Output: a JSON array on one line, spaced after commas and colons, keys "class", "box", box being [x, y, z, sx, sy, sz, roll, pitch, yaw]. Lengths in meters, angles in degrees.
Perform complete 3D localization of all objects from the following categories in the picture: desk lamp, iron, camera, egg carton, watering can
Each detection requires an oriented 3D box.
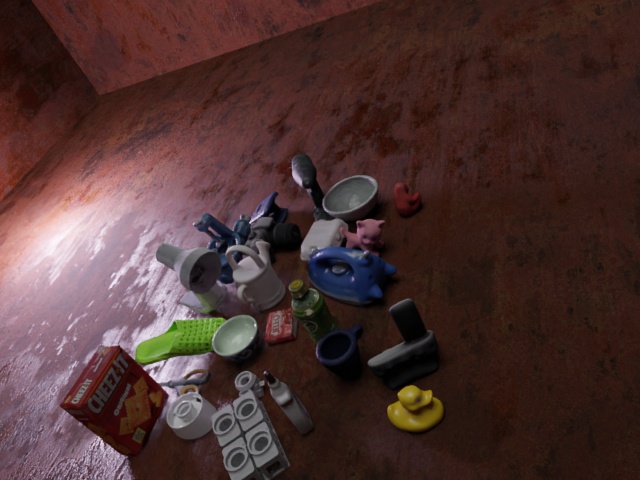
[{"class": "desk lamp", "box": [-0.343, 0.100, 1.551, 0.202, 0.214, 0.118, 10, 51, 40]}, {"class": "iron", "box": [0.048, 0.066, 1.397, 0.257, 0.142, 0.119, 5, 48, 38]}, {"class": "camera", "box": [-0.135, -0.008, 1.641, 0.136, 0.101, 0.143, -4, 43, 30]}, {"class": "egg carton", "box": [0.014, 0.006, 1.553, 0.107, 0.070, 0.150, -2, 44, 32]}, {"class": "watering can", "box": [-0.173, 0.079, 1.482, 0.100, 0.194, 0.172, -19, 37, 13]}]

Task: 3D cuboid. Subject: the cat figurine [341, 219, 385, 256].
[{"class": "cat figurine", "box": [0.112, -0.013, 1.471, 0.127, 0.118, 0.067, 0, 45, 34]}]

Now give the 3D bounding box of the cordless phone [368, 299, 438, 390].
[{"class": "cordless phone", "box": [0.150, 0.195, 1.136, 0.147, 0.185, 0.094, -29, 36, 0]}]

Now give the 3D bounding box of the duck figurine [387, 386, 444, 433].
[{"class": "duck figurine", "box": [0.171, 0.307, 1.071, 0.104, 0.086, 0.077, -15, 38, 18]}]

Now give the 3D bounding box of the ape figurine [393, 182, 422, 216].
[{"class": "ape figurine", "box": [0.227, -0.117, 1.542, 0.077, 0.092, 0.076, 14, 53, 43]}]

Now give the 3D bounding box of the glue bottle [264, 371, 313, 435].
[{"class": "glue bottle", "box": [-0.069, 0.316, 1.144, 0.037, 0.173, 0.078, -35, 37, -8]}]

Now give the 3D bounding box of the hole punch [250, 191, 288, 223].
[{"class": "hole punch", "box": [-0.168, -0.085, 1.764, 0.100, 0.091, 0.109, -6, 42, 28]}]

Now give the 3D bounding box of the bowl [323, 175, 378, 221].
[{"class": "bowl", "box": [0.097, -0.106, 1.630, 0.167, 0.075, 0.167, -18, 37, 14]}]

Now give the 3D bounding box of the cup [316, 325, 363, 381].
[{"class": "cup", "box": [0.058, 0.243, 1.216, 0.118, 0.095, 0.091, -43, 38, -18]}]

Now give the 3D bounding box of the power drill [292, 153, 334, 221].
[{"class": "power drill", "box": [-0.018, -0.146, 1.639, 0.075, 0.209, 0.229, -26, 36, 3]}]

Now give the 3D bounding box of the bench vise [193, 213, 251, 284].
[{"class": "bench vise", "box": [-0.277, -0.011, 1.636, 0.121, 0.220, 0.207, -14, 39, 20]}]
